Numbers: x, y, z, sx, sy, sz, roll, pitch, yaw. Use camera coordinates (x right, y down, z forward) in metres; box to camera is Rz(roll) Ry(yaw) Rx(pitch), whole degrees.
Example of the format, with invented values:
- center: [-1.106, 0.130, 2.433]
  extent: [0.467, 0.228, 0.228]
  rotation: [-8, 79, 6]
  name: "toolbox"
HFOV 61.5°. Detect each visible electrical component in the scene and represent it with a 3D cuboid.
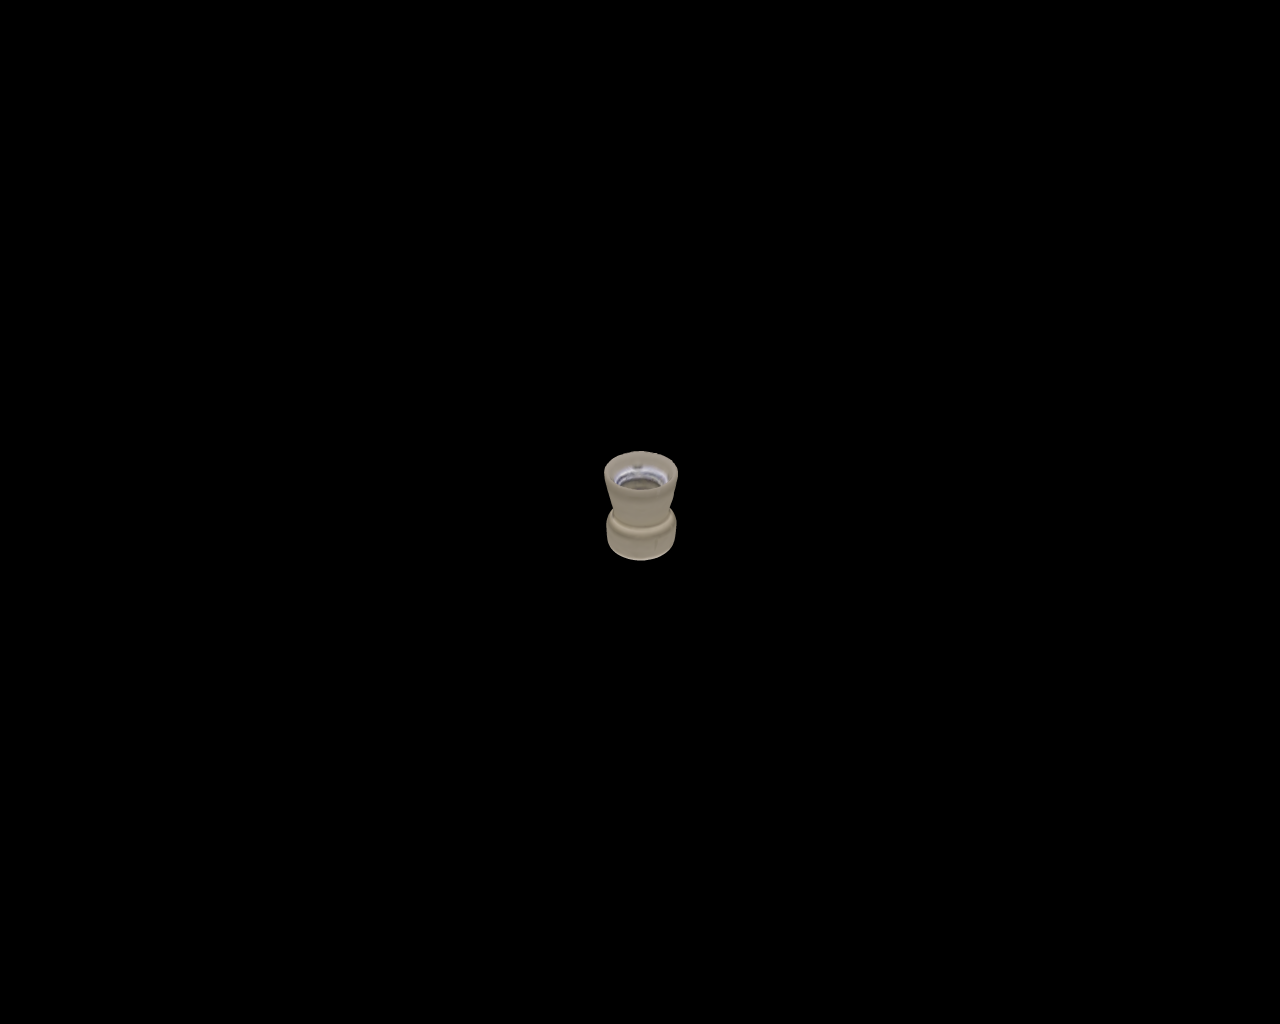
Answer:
- center: [0.001, -0.003, 0.650]
  extent: [0.045, 0.055, 0.045]
  rotation: [0, 35, 0]
  name: "electrical component"
